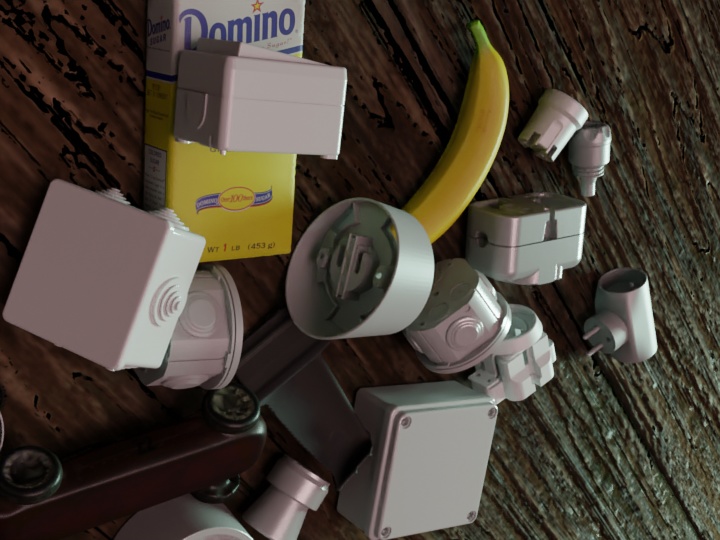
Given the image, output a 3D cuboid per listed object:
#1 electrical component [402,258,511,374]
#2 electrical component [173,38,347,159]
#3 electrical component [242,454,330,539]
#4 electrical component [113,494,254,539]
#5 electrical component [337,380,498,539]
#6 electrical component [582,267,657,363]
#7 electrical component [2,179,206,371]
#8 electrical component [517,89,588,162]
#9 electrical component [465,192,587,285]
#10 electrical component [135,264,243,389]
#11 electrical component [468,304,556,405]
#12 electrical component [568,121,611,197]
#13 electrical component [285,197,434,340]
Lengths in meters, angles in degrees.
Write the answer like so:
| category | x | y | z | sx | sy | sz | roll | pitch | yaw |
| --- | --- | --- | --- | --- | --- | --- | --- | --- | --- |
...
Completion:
| category | x | y | z | sx | sy | sz | roll | pitch | yaw |
| --- | --- | --- | --- | --- | --- | --- | --- | --- | --- |
| electrical component | 0.070 | 0.035 | 0.817 | 0.080 | 0.080 | 0.051 | -47 | 123 | -15 |
| electrical component | -0.052 | -0.100 | 0.628 | 0.096 | 0.062 | 0.061 | -2 | 104 | -36 |
| electrical component | -0.054 | 0.169 | 0.790 | 0.045 | 0.045 | 0.055 | 40 | 79 | -39 |
| electrical component | -0.117 | 0.216 | 0.746 | 0.108 | 0.060 | 0.108 | -13 | 113 | -34 |
| electrical component | 0.046 | 0.148 | 0.851 | 0.109 | 0.056 | 0.108 | 0 | 105 | -38 |
| electrical component | 0.229 | 0.049 | 0.967 | 0.079 | 0.043 | 0.077 | -31 | 122 | -25 |
| electrical component | -0.147 | 0.004 | 0.627 | 0.048 | 0.100 | 0.099 | 20 | 91 | -66 |
| electrical component | 0.152 | -0.114 | 0.855 | 0.040 | 0.040 | 0.046 | 36 | 88 | -40 |
| electrical component | 0.132 | -0.025 | 0.860 | 0.095 | 0.054 | 0.059 | -11 | 112 | -35 |
| electrical component | -0.110 | 0.036 | 0.679 | 0.051 | 0.080 | 0.080 | 0 | 105 | -32 |
| electrical component | 0.123 | 0.066 | 0.882 | 0.078 | 0.058 | 0.057 | -32 | 125 | -25 |
| electrical component | 0.191 | -0.091 | 0.895 | 0.035 | 0.035 | 0.061 | -19 | 119 | -31 |
| electrical component | 0.000 | 0.000 | 0.740 | 0.064 | 0.099 | 0.099 | 8 | 101 | -45 |
